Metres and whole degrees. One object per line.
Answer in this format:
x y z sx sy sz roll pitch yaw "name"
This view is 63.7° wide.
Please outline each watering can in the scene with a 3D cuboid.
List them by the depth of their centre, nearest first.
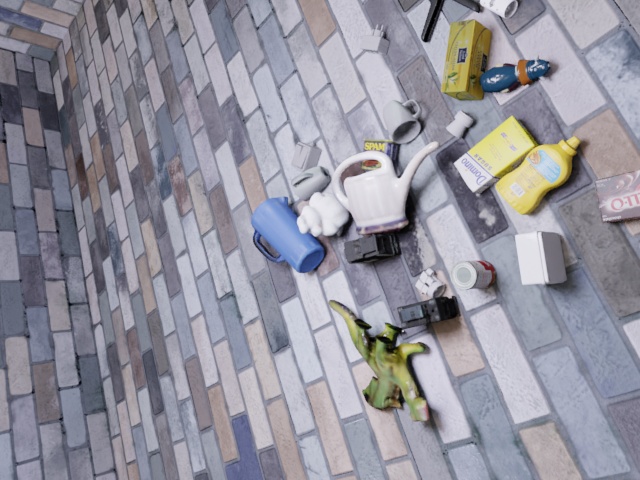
0.173 -0.126 1.332 0.346 0.105 0.223 -8 101 42 "watering can"

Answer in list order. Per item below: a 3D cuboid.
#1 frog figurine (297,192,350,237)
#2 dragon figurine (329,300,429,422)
0.004 -0.074 1.477 0.121 0.159 0.139 -30 68 36 "frog figurine"
0.145 0.336 1.365 0.414 0.122 0.240 26 113 49 "dragon figurine"
